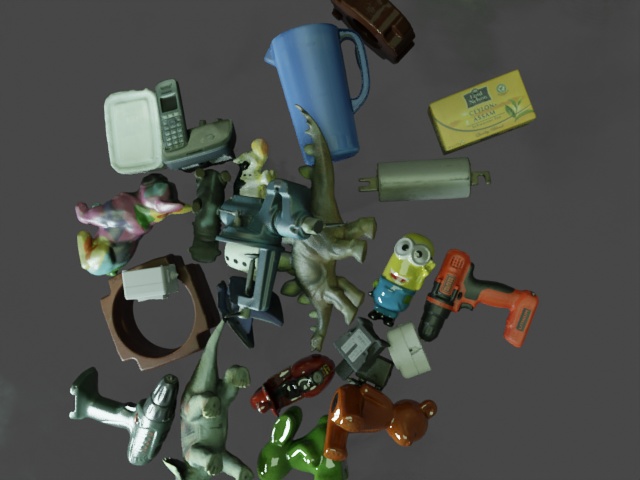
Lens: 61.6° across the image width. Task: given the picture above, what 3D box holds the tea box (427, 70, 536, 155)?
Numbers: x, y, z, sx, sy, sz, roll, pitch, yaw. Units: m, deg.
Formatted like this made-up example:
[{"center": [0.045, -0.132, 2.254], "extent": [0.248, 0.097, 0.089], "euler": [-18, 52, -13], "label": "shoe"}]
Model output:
[{"center": [0.296, -0.232, 0.996], "extent": [0.170, 0.068, 0.098], "euler": [-22, 88, 9], "label": "tea box"}]

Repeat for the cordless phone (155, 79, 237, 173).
[{"center": [-0.244, -0.233, 1.046], "extent": [0.147, 0.088, 0.184], "euler": [-14, 84, 10], "label": "cordless phone"}]

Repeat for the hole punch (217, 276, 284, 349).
[{"center": [-0.134, 0.125, 1.024], "extent": [0.092, 0.142, 0.115], "euler": [-33, 117, 8], "label": "hole punch"}]

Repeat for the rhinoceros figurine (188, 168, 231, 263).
[{"center": [-0.222, -0.051, 1.054], "extent": [0.073, 0.112, 0.190], "euler": [6, 77, -20], "label": "rhinoceros figurine"}]

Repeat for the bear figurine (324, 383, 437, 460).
[{"center": [0.114, 0.337, 0.975], "extent": [0.196, 0.132, 0.120], "euler": [21, 118, -7], "label": "bear figurine"}]

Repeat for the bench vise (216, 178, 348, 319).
[{"center": [-0.090, 0.019, 0.906], "extent": [0.224, 0.128, 0.240], "euler": [10, 90, 28], "label": "bench vise"}]

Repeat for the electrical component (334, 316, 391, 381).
[{"center": [0.065, 0.209, 1.000], "extent": [0.119, 0.047, 0.075], "euler": [-46, 58, 12], "label": "electrical component"}]

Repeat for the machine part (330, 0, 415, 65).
[{"center": [0.095, -0.394, 0.977], "extent": [0.179, 0.179, 0.056], "euler": [41, 96, 6], "label": "machine part"}]

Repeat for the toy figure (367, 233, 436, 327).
[{"center": [0.151, 0.071, 1.013], "extent": [0.082, 0.089, 0.180], "euler": [21, 102, -6], "label": "toy figure"}]

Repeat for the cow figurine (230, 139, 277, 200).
[{"center": [-0.136, -0.113, 1.062], "extent": [0.098, 0.068, 0.167], "euler": [-6, 88, 14], "label": "cow figurine"}]

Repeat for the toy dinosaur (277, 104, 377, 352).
[{"center": [-0.002, -0.003, 0.991], "extent": [0.199, 0.105, 0.470], "euler": [11, 110, 12], "label": "toy dinosaur"}]

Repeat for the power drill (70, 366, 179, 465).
[{"center": [-0.385, 0.326, 1.068], "extent": [0.207, 0.086, 0.231], "euler": [17, 114, 4], "label": "power drill"}]

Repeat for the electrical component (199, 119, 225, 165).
[{"center": [-0.219, -0.199, 1.093], "extent": [0.063, 0.021, 0.094], "euler": [-4, 91, 9], "label": "electrical component"}]

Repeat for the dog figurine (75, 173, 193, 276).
[{"center": [-0.363, -0.031, 1.074], "extent": [0.219, 0.108, 0.191], "euler": [-7, 86, 5], "label": "dog figurine"}]

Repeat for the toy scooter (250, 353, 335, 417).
[{"center": [-0.058, 0.280, 1.015], "extent": [0.184, 0.135, 0.075], "euler": [-28, 85, 6], "label": "toy scooter"}]

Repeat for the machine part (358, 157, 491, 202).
[{"center": [0.193, -0.113, 1.007], "extent": [0.243, 0.079, 0.079], "euler": [-4, 90, 9], "label": "machine part"}]

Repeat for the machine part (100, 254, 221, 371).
[{"center": [-0.316, 0.143, 1.077], "extent": [0.201, 0.087, 0.201], "euler": [-22, 87, 9], "label": "machine part"}]

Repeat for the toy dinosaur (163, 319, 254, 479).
[{"center": [-0.226, 0.353, 1.046], "extent": [0.192, 0.131, 0.404], "euler": [-11, 70, 42], "label": "toy dinosaur"}]

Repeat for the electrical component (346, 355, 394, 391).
[{"center": [0.096, 0.249, 1.032], "extent": [0.078, 0.045, 0.102], "euler": [28, 97, 21], "label": "electrical component"}]

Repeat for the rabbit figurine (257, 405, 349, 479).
[{"center": [-0.043, 0.403, 1.019], "extent": [0.170, 0.121, 0.159], "euler": [-13, 83, 5], "label": "rabbit figurine"}]
